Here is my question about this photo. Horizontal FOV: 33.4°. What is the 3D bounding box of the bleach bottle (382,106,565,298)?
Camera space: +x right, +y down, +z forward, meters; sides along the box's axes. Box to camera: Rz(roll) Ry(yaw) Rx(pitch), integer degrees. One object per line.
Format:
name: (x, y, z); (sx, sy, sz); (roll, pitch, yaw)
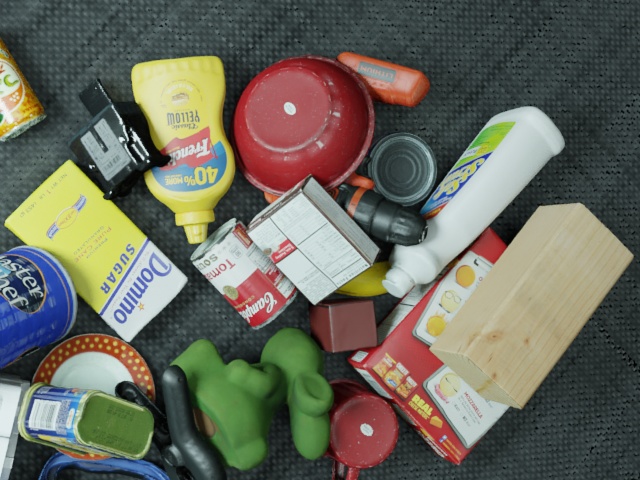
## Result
bleach bottle: (0.158, -0.036, 1.166); (0.068, 0.103, 0.250); (47, 69, -17)

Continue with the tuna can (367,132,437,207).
tuna can: (0.087, -0.078, 1.196); (0.086, 0.034, 0.086); (0, 91, -16)

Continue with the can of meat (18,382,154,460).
can of meat: (-0.222, 0.176, 1.026); (0.102, 0.084, 0.057); (32, 64, -47)

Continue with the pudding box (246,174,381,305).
pudding box: (-0.007, 0.001, 1.104); (0.090, 0.039, 0.113); (-36, 105, 31)

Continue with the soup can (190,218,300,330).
soup can: (-0.079, 0.035, 1.130); (0.068, 0.069, 0.102); (-44, 102, -12)

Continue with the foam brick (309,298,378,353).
foam brick: (0.025, 0.091, 1.157); (0.053, 0.078, 0.051); (-6, 91, -17)

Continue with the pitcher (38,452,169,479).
pitcher: (-0.182, 0.312, 1.081); (0.242, 0.145, 0.149); (10, 100, -20)

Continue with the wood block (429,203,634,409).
wood block: (0.225, 0.067, 1.136); (0.090, 0.091, 0.206); (42, 77, -14)

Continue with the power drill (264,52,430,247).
power drill: (0.051, -0.097, 1.140); (0.184, 0.057, 0.187); (19, 79, 15)

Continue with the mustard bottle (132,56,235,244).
mustard bottle: (-0.139, -0.092, 1.116); (0.096, 0.058, 0.191); (-7, 93, -6)

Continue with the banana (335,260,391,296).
banana: (0.018, 0.025, 1.178); (0.197, 0.037, 0.069); (10, 69, -18)

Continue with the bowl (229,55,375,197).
bowl: (-0.026, -0.127, 1.110); (0.162, 0.055, 0.162); (-4, 76, 14)

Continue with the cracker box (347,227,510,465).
cracker box: (0.160, 0.117, 1.201); (0.164, 0.072, 0.213); (46, 78, -13)

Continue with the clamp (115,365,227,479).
clamp: (-0.146, 0.204, 1.070); (0.039, 0.120, 0.171); (-26, 101, -34)

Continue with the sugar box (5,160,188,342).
sugar box: (-0.228, 0.012, 1.099); (0.176, 0.048, 0.093); (46, 78, -11)

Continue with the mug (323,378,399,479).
mug: (0.033, 0.213, 1.158); (0.093, 0.082, 0.117); (12, 87, -16)

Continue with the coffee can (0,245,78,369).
coffee can: (-0.313, 0.072, 1.009); (0.103, 0.140, 0.103); (7, 107, 24)
